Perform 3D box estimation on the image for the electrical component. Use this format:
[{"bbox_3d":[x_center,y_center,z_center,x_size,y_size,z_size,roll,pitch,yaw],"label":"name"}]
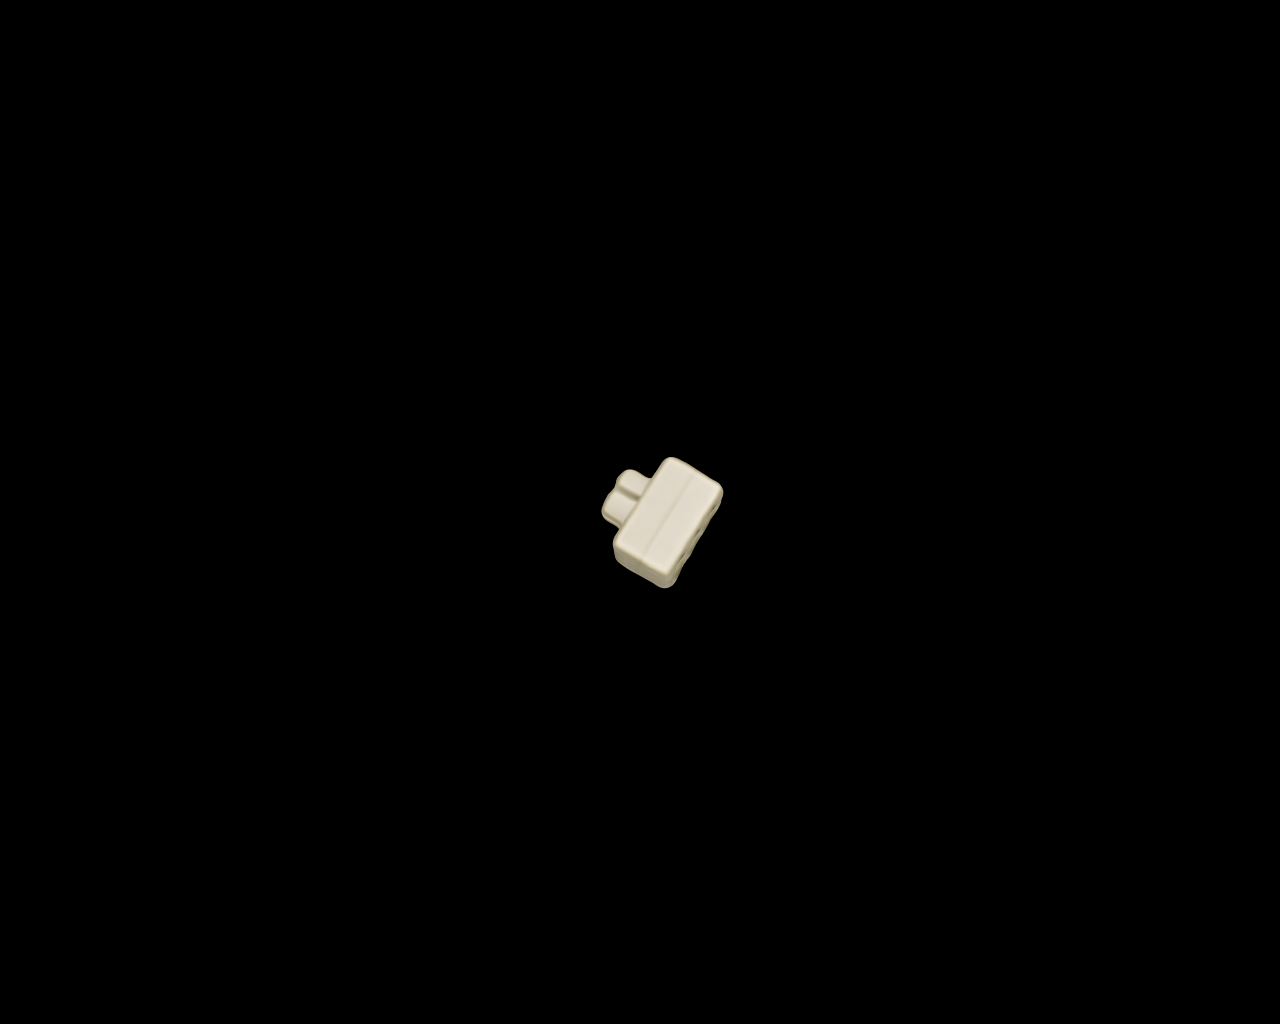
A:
[{"bbox_3d":[0.001,-0.003,0.650,0.077,0.066,0.047,31,-11,7],"label":"electrical component"}]
